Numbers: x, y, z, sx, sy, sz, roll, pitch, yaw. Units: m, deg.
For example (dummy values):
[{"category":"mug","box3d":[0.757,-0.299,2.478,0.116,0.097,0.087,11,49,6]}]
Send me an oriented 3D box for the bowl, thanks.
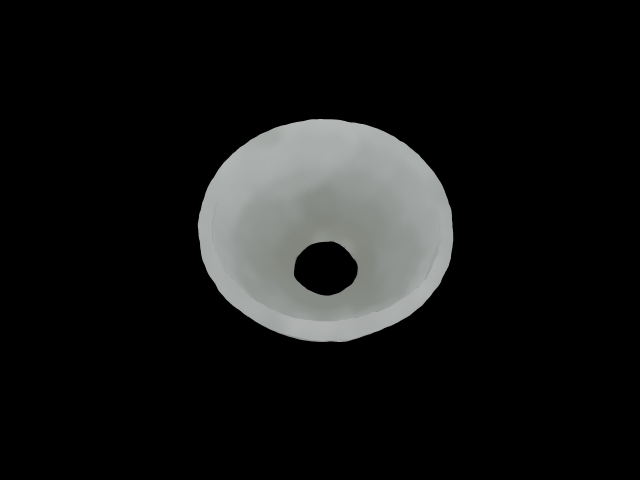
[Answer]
[{"category":"bowl","box3d":[0.004,0.001,0.400,0.167,0.075,0.167,0,60,0]}]
